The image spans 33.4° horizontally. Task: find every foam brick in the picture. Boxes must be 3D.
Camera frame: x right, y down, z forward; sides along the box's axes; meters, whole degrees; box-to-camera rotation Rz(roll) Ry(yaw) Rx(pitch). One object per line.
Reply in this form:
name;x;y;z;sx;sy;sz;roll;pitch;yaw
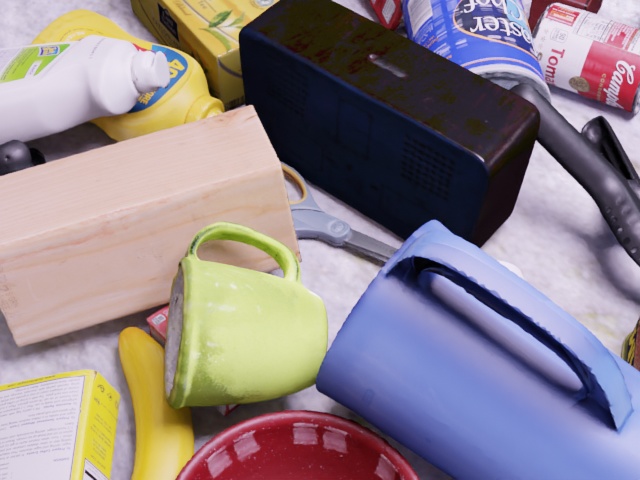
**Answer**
foam brick;0.228;-0.222;0.977;0.051;0.053;0.078;22;53;17

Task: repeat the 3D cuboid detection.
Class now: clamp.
clamp;-0.287;-0.036;0.815;0.171;0.120;0.039;-20;89;1
clamp;0.233;-0.030;0.802;0.210;0.036;0.164;56;27;17

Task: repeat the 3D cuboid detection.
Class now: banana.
banana;-0.115;0.138;0.690;0.069;0.037;0.197;4;51;3

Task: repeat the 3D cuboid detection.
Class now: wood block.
wood block;-0.128;-0.011;0.756;0.206;0.090;0.091;-17;37;-7

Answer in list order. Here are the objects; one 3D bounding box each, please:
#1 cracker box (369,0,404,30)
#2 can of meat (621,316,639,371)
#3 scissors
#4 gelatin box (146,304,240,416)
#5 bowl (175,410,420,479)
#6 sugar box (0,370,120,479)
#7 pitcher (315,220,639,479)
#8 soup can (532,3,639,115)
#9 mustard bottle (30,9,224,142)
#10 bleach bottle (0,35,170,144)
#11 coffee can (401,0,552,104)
cracker box;0.092;-0.316;1.000;0.164;0.072;0.214;-22;76;-17
can of meat;0.237;0.080;0.708;0.057;0.084;0.102;12;52;8
scissors;-0.005;0.001;0.816;0.096;0.016;0.202;-37;59;-25
gelatin box;-0.067;0.069;0.751;0.073;0.030;0.089;-34;59;-25
bowl;-0.014;0.185;0.639;0.162;0.055;0.162;0;51;0
sugar box;-0.178;0.168;0.647;0.093;0.048;0.176;-12;52;15
pitcher;0.128;0.099;0.642;0.243;0.145;0.149;34;14;15
soup can;0.234;-0.156;0.913;0.102;0.068;0.068;23;54;19
mustard bottle;-0.153;-0.125;0.893;0.192;0.058;0.096;26;57;19
bleach bottle;-0.239;-0.111;0.832;0.251;0.068;0.102;-6;41;16
coffee can;0.126;-0.154;0.882;0.102;0.103;0.140;-4;54;-3
